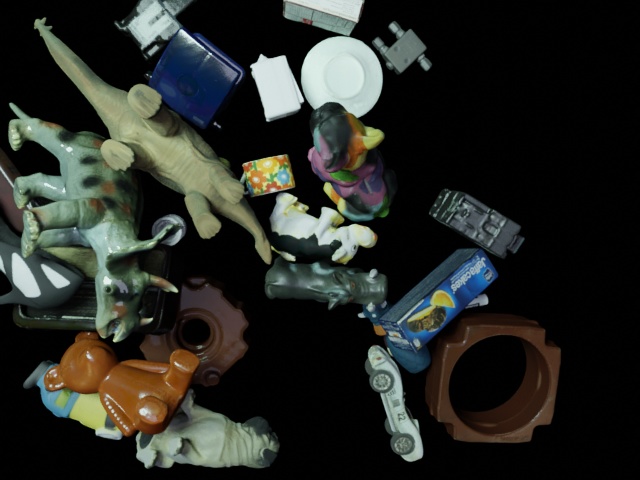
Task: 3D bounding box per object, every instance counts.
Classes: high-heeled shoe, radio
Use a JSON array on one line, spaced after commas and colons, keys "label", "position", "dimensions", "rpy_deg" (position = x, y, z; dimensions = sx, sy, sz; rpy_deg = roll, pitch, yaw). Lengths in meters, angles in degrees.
[{"label": "high-heeled shoe", "position": [-0.425, -0.017, 0.743], "dimensions": [0.145, 0.086, 0.248], "rpy_deg": [-20, 84, -1]}, {"label": "radio", "position": [-0.325, 0.071, 0.794], "dimensions": [0.230, 0.073, 0.131], "rpy_deg": [2, 78, 6]}]

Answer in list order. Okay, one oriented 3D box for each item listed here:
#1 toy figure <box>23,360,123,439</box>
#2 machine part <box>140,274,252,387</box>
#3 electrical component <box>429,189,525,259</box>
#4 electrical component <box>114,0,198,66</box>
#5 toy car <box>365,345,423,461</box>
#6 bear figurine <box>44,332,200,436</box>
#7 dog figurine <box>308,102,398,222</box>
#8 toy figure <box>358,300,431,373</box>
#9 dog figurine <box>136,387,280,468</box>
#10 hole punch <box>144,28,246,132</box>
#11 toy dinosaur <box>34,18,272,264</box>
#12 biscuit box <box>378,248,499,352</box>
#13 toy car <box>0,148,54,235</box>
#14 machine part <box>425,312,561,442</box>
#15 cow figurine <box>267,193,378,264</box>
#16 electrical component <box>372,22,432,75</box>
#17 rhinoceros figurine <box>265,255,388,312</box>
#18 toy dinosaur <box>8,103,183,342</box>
[{"label": "toy figure", "position": [-0.363, 0.245, 0.842], "dimensions": [0.180, 0.082, 0.089], "rpy_deg": [32, 106, -3]}, {"label": "machine part", "position": [-0.198, 0.146, 0.858], "dimensions": [0.179, 0.056, 0.179], "rpy_deg": [-1, 97, -5]}, {"label": "electrical component", "position": [0.249, -0.025, 0.845], "dimensions": [0.134, 0.115, 0.058], "rpy_deg": [30, 99, -9]}, {"label": "electrical component", "position": [-0.233, -0.325, 0.792], "dimensions": [0.119, 0.048, 0.075], "rpy_deg": [-43, 100, 1]}, {"label": "toy car", "position": [0.123, 0.270, 0.895], "dimensions": [0.056, 0.073, 0.201], "rpy_deg": [-18, 99, 1]}, {"label": "bear figurine", "position": [-0.288, 0.191, 0.771], "dimensions": [0.196, 0.120, 0.132], "rpy_deg": [31, 137, 2]}, {"label": "dog figurine", "position": [0.050, -0.103, 0.765], "dimensions": [0.108, 0.219, 0.191], "rpy_deg": [-30, 99, 3]}, {"label": "toy figure", "position": [0.122, 0.150, 0.887], "dimensions": [0.064, 0.058, 0.154], "rpy_deg": [-36, 99, 5]}, {"label": "dog figurine", "position": [-0.182, 0.331, 0.876], "dimensions": [0.190, 0.172, 0.121], "rpy_deg": [35, 55, -33]}, {"label": "hole punch", "position": [-0.182, -0.236, 0.792], "dimensions": [0.142, 0.092, 0.115], "rpy_deg": [36, 97, -12]}, {"label": "toy dinosaur", "position": [-0.228, -0.139, 0.741], "dimensions": [0.105, 0.199, 0.471], "rpy_deg": [-43, 101, 1]}, {"label": "biscuit box", "position": [0.190, 0.090, 0.850], "dimensions": [0.203, 0.063, 0.059], "rpy_deg": [-37, 101, -21]}, {"label": "toy car", "position": [-0.478, -0.100, 0.799], "dimensions": [0.089, 0.053, 0.202], "rpy_deg": [-30, 99, 20]}, {"label": "machine part", "position": [0.285, 0.226, 0.899], "dimensions": [0.201, 0.087, 0.200], "rpy_deg": [3, 98, -7]}, {"label": "cow figurine", "position": [-0.001, -0.003, 0.812], "dimensions": [0.168, 0.068, 0.098], "rpy_deg": [21, 85, 24]}, {"label": "electrical component", "position": [0.131, -0.292, 0.843], "dimensions": [0.063, 0.021, 0.094], "rpy_deg": [-45, 100, 2]}, {"label": "rhinoceros figurine", "position": [0.010, 0.065, 0.839], "dimensions": [0.190, 0.112, 0.073], "rpy_deg": [6, 95, 2]}, {"label": "toy dinosaur", "position": [-0.310, -0.069, 0.736], "dimensions": [0.192, 0.405, 0.131], "rpy_deg": [-3, 143, -33]}]
